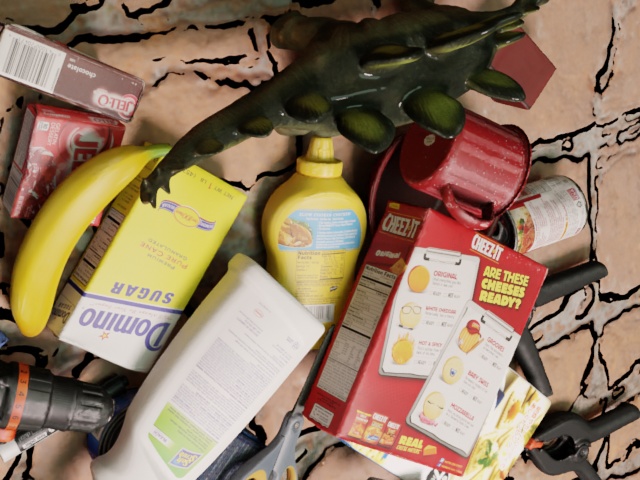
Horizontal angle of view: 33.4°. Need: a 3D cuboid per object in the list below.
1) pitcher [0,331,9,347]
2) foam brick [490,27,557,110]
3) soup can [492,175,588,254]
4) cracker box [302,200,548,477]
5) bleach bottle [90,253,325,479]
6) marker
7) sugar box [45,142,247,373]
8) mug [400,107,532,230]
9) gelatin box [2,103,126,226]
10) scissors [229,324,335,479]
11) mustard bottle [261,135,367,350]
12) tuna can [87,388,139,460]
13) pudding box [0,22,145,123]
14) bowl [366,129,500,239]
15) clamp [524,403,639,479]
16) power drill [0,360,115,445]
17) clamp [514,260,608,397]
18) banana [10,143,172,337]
[{"bbox_3d":[-0.306,-0.028,0.728,0.148,0.145,0.243,-7,105,-44],"label":"pitcher"},{"bbox_3d":[0.179,-0.171,1.033,0.078,0.053,0.051,37,83,-37],"label":"foam brick"},{"bbox_3d":[0.215,-0.023,1.095,0.102,0.069,0.068,-18,114,-28],"label":"soup can"},{"bbox_3d":[0.096,0.091,0.973,0.164,0.072,0.213,24,87,-35],"label":"cracker box"},{"bbox_3d":[-0.113,0.136,0.891,0.102,0.068,0.250,43,83,-16],"label":"bleach bottle"},{"bbox_3d":[-0.215,0.148,0.899,0.121,0.020,0.020,-29,119,-23],"label":"marker"},{"bbox_3d":[-0.144,0.016,0.888,0.093,0.048,0.176,29,87,-36],"label":"sugar box"},{"bbox_3d":[0.125,-0.062,0.933,0.081,0.093,0.117,20,54,-30],"label":"mug"},{"bbox_3d":[-0.198,-0.058,0.827,0.073,0.030,0.089,6,116,-35],"label":"gelatin box"},{"bbox_3d":[-0.039,0.172,0.947,0.096,0.016,0.202,-4,111,-47],"label":"scissors"},{"bbox_3d":[-0.007,0.001,0.963,0.096,0.058,0.192,-1,106,-21],"label":"mustard bottle"},{"bbox_3d":[-0.159,0.174,0.935,0.086,0.034,0.086,-11,110,-30],"label":"tuna can"},{"bbox_3d":[-0.197,-0.125,0.780,0.113,0.090,0.039,21,91,-36],"label":"pudding box"},{"bbox_3d":[0.099,-0.045,1.019,0.161,0.055,0.162,-10,110,-30],"label":"bowl"},{"bbox_3d":[0.306,0.233,1.254,0.171,0.039,0.120,23,90,-36],"label":"clamp"},{"bbox_3d":[-0.269,0.183,0.837,0.184,0.057,0.188,14,95,-20],"label":"power drill"},{"bbox_3d":[0.210,0.086,1.145,0.209,0.036,0.164,12,100,-33],"label":"clamp"},{"bbox_3d":[-0.192,-0.003,0.821,0.069,0.037,0.198,28,108,-43],"label":"banana"}]
